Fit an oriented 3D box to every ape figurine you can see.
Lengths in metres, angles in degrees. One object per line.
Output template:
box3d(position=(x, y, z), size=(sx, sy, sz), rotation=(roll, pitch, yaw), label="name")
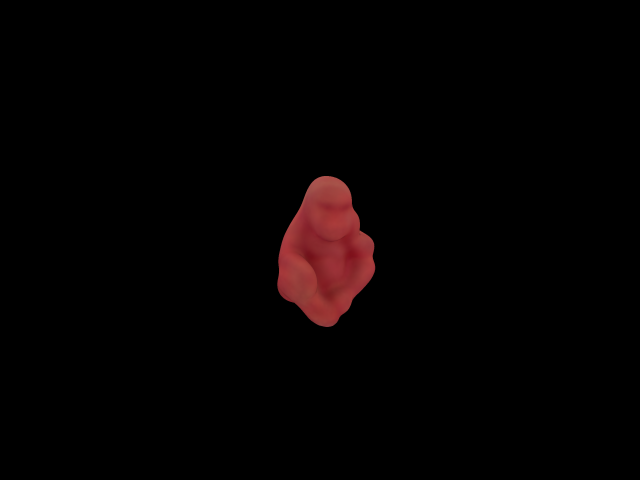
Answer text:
box3d(position=(0.004, 0.001, 0.400), size=(0.078, 0.092, 0.076), rotation=(-9, 24, -22), label="ape figurine")
